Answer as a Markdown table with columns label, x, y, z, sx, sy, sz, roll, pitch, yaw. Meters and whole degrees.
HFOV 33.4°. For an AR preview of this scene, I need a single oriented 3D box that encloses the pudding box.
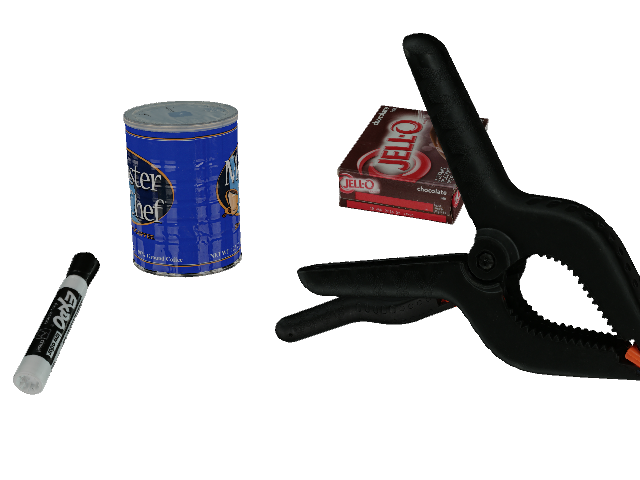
| label | x | y | z | sx | sy | sz | roll | pitch | yaw |
| --- | --- | --- | --- | --- | --- | --- | --- | --- | --- |
| pudding box | 0.072 | -0.060 | 0.816 | 0.090 | 0.039 | 0.113 | 10 | 33 | 17 |

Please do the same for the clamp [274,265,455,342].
| label | x | y | z | sx | sy | sz | roll | pitch | yaw |
| --- | --- | --- | --- | --- | --- | --- | --- | --- | --- |
| clamp | 0.041 | 0.059 | 1.005 | 0.172 | 0.039 | 0.120 | -3 | 32 | 25 |

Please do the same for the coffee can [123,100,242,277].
| label | x | y | z | sx | sy | sz | roll | pitch | yaw |
| --- | --- | --- | --- | --- | --- | --- | --- | --- | --- |
| coffee can | -0.125 | -0.049 | 0.979 | 0.103 | 0.140 | 0.103 | 0 | 19 | 0 |

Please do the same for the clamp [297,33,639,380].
| label | x | y | z | sx | sy | sz | roll | pitch | yaw |
| --- | --- | --- | --- | --- | --- | --- | --- | --- | --- |
| clamp | 0.093 | -0.003 | 0.561 | 0.210 | 0.165 | 0.036 | 29 | 25 | 25 |

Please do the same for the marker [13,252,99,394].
| label | x | y | z | sx | sy | sz | roll | pitch | yaw |
| --- | --- | --- | --- | --- | --- | --- | --- | --- | --- |
| marker | -0.165 | 0.048 | 0.676 | 0.020 | 0.020 | 0.121 | 0 | 38 | 10 |
